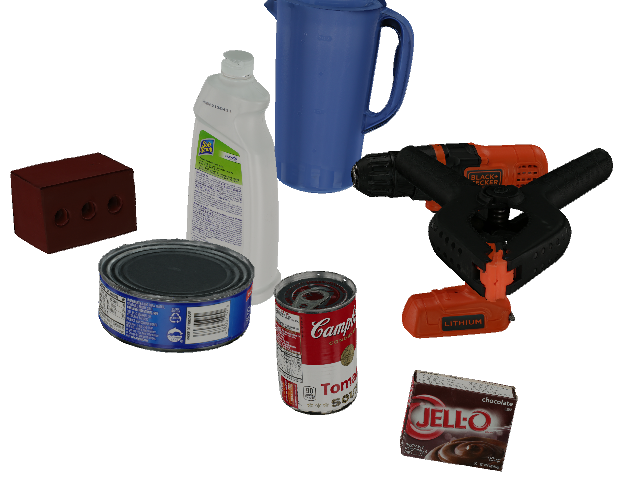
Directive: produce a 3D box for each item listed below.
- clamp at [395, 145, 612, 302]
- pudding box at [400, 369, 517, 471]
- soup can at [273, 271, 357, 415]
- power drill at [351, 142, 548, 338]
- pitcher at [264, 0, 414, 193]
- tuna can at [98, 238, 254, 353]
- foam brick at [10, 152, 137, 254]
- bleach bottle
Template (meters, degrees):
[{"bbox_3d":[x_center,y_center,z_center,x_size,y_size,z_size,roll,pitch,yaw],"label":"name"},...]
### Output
[{"bbox_3d":[0.117,-0.022,0.755,0.165,0.036,0.209,4,28,17],"label":"clamp"},{"bbox_3d":[0.148,0.194,1.152,0.113,0.090,0.039,8,21,1],"label":"pudding box"},{"bbox_3d":[-0.003,0.086,0.893,0.068,0.102,0.068,-2,25,1],"label":"soup can"},{"bbox_3d":[0.118,-0.001,1.009,0.184,0.188,0.057,-3,25,-7],"label":"power drill"},{"bbox_3d":[0.014,-0.185,1.317,0.144,0.243,0.149,-9,28,-28],"label":"pitcher"},{"bbox_3d":[-0.080,0.030,0.593,0.086,0.034,0.086,5,20,-2],"label":"tuna can"},{"bbox_3d":[-0.186,-0.029,0.804,0.078,0.053,0.051,-18,30,-36],"label":"foam brick"},{"bbox_3d":[-0.082,-0.064,1.068,0.103,0.251,0.068,18,31,21],"label":"bleach bottle"}]
